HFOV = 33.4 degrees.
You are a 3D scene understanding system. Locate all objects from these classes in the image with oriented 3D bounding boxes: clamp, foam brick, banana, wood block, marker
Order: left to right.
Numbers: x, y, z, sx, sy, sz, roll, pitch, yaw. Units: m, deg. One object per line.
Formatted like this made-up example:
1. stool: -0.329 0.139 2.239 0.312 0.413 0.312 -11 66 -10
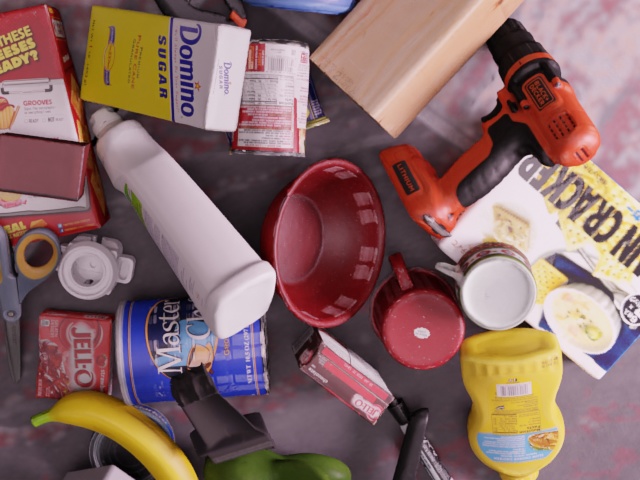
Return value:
1. foam brick: -0.251 -0.067 0.963 0.078 0.053 0.051 7 98 -8
2. banana: -0.185 0.204 1.057 0.197 0.037 0.070 34 115 -6
3. clamp: -0.135 -0.265 1.011 0.171 0.039 0.120 28 103 -12
4. clamp: 0.085 0.280 1.100 0.210 0.036 0.164 -35 96 13
5. marker: 0.106 0.214 1.109 0.020 0.020 0.121 -31 99 4
6. wood block: 0.100 -0.206 0.988 0.206 0.090 0.090 -47 72 6

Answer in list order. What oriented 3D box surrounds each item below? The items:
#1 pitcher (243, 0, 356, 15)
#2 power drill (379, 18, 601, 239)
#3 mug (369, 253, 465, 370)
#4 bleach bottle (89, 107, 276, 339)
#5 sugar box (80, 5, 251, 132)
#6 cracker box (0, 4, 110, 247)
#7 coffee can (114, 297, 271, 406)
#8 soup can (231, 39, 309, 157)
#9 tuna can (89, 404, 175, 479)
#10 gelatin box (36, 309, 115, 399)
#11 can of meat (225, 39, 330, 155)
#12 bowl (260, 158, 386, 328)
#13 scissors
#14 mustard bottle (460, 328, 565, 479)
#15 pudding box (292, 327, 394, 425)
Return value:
1. pitcher: -0.002 -0.328 0.954 0.145 0.149 0.243 5 103 -3
2. power drill: 0.149 -0.104 1.006 0.188 0.184 0.057 -37 139 19
3. mug: 0.094 0.068 1.051 0.093 0.081 0.117 -17 100 1
4. bleach bottle: -0.139 -0.031 0.992 0.068 0.103 0.251 -31 70 -20
5. sugar box: -0.145 -0.159 0.974 0.177 0.048 0.093 17 102 40
6. cracker box: -0.307 -0.101 1.019 0.164 0.072 0.214 -12 99 -1
7. coffee can: -0.122 0.105 1.042 0.140 0.103 0.103 -4 100 -1
8. soup can: -0.045 -0.127 0.964 0.068 0.068 0.102 2 95 -2
9. tuna can: -0.193 0.213 1.093 0.086 0.034 0.086 0 100 -1
10. gelatin box: -0.246 0.117 1.077 0.073 0.030 0.089 5 100 -2
11. can of meat: -0.052 -0.138 1.026 0.102 0.057 0.084 -18 97 1
12. bowl: -0.007 0.001 1.026 0.055 0.161 0.162 7 103 42
13. scissors: -0.282 0.059 1.034 0.096 0.016 0.202 -12 128 -2
14. mustard bottle: 0.195 0.179 1.067 0.096 0.058 0.191 -6 122 7
15. pudding box: 0.021 0.129 1.044 0.090 0.113 0.039 39 93 -7
